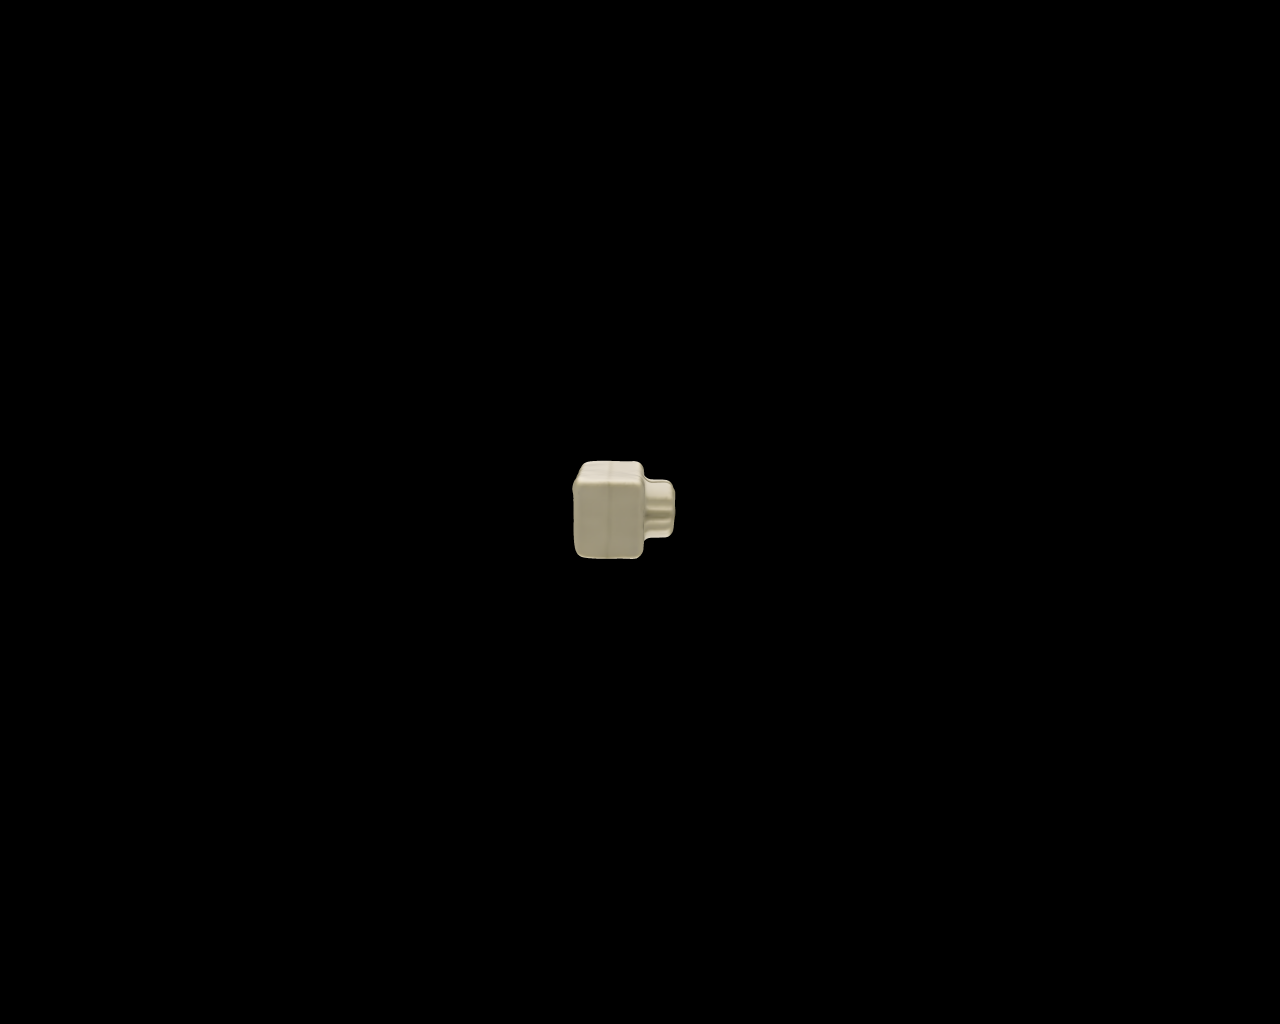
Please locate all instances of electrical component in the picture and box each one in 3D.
[{"bbox_3d":[0.001,-0.003,0.650,0.077,0.047,0.066,0,13,0],"label":"electrical component"}]
